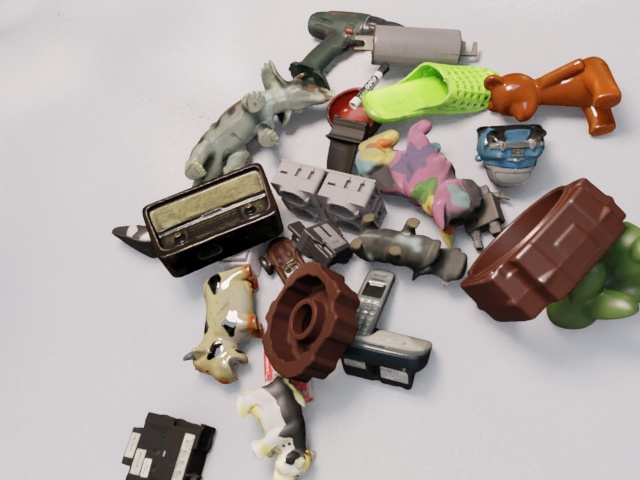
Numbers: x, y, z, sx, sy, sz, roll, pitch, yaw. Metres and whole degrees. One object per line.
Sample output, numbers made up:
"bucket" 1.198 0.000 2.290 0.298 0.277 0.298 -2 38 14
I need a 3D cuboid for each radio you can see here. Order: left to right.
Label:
"radio" -0.186 -0.035 0.951 0.230 0.073 0.131 -23 55 -4

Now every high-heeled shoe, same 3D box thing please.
"high-heeled shoe" -0.289 -0.034 1.059 0.249 0.086 0.145 17 66 21

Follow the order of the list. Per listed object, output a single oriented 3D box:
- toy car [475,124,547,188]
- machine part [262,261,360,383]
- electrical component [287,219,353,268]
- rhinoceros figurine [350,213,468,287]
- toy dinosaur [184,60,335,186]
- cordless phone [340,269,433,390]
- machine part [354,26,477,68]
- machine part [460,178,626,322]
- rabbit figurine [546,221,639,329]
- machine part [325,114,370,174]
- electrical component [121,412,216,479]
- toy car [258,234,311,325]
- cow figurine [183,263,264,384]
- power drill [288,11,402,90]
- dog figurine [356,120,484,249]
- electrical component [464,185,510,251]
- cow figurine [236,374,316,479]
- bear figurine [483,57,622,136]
"toy car" 0.318 -0.138 0.891 0.109 0.162 0.102 -1 107 10
"machine part" -0.015 0.123 0.804 0.179 0.056 0.179 -33 42 37
"electrical component" -0.002 -0.003 0.934 0.075 0.047 0.119 -18 57 -43
"rhinoceros figurine" 0.139 0.022 0.862 0.191 0.112 0.073 13 61 30
"toy dinosaur" -0.168 -0.213 1.092 0.405 0.131 0.192 -36 24 16
"cordless phone" 0.111 0.126 0.842 0.147 0.088 0.184 8 48 23
"machine part" 0.188 -0.379 1.062 0.243 0.079 0.079 5 63 1
"machine part" 0.302 0.016 0.751 0.087 0.201 0.201 44 82 6
"rabbit figurine" 0.396 0.068 0.743 0.170 0.159 0.121 -45 78 13
"machine part" 0.044 -0.157 0.998 0.084 0.039 0.138 17 102 12
"electrical component" -0.245 0.338 0.852 0.134 0.058 0.115 5 62 22
"toy car" -0.035 0.071 0.931 0.089 0.053 0.202 -31 56 -4
"cow figurine" -0.163 0.146 0.914 0.127 0.085 0.195 -12 62 6
"power drill" 0.045 -0.407 1.150 0.232 0.086 0.207 28 78 28
"dog figurine" 0.166 -0.085 0.910 0.192 0.108 0.219 -17 57 12
"electrical component" 0.280 -0.039 0.891 0.078 0.045 0.102 -36 49 31
"cow figurine" -0.051 0.287 0.797 0.098 0.068 0.167 -28 78 5
"bear figurine" 0.389 -0.240 0.919 0.196 0.120 0.132 -11 63 15
